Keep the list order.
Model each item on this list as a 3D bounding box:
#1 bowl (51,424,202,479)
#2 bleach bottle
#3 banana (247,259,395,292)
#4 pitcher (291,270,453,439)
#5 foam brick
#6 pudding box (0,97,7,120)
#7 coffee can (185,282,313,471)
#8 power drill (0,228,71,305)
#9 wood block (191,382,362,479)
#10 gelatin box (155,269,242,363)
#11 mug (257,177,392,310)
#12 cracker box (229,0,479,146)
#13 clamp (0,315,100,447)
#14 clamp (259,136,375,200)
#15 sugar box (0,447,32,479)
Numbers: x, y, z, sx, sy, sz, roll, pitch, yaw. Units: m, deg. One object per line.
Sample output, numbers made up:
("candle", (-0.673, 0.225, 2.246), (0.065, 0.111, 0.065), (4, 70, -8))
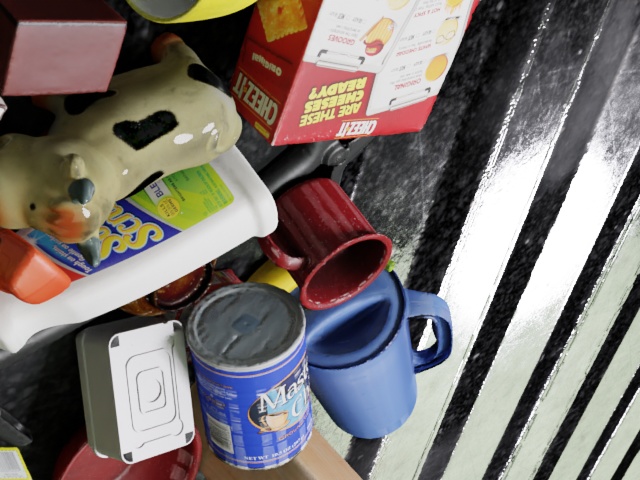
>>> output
("bowl", (-0.192, 0.214, 1.002), (0.161, 0.055, 0.162), (-23, 129, -32))
("bleach bottle", (-0.161, 0.013, 0.784), (0.250, 0.103, 0.068), (-33, 160, -14))
("banana", (-0.030, 0.045, 1.004), (0.198, 0.070, 0.037), (-32, 161, 12))
("pitcher", (0.048, 0.119, 1.114), (0.145, 0.149, 0.243), (-46, 152, -15))
("foam brick", (-0.172, -0.127, 0.672), (0.078, 0.053, 0.051), (-10, 132, -42))
("pudding box", (-0.261, -0.065, 0.650), (0.113, 0.039, 0.090), (10, 120, -50))
("coffee can", (-0.060, 0.122, 0.953), (0.102, 0.103, 0.140), (-29, 137, -26))
("power drill", (-0.252, 0.073, 0.693), (0.187, 0.185, 0.057), (-50, 150, -12))
("wood block", (-0.047, 0.221, 1.051), (0.090, 0.206, 0.090), (-54, 147, 11))
("gelatin box", (-0.116, 0.072, 0.974), (0.073, 0.030, 0.089), (-7, 131, -47))
("mug", (-0.006, 0.001, 0.921), (0.117, 0.081, 0.093), (-6, 140, -43))
("cracker box", (0.038, -0.180, 0.771), (0.163, 0.072, 0.214), (-10, 134, -42))
("clamp", (-0.270, 0.101, 0.820), (0.209, 0.036, 0.165), (10, 119, -55))
("clamp", (-0.002, -0.079, 0.933), (0.120, 0.039, 0.172), (-10, 136, -50))
("sugar box", (-0.326, 0.243, 0.885), (0.176, 0.048, 0.093), (-45, 149, 19))
